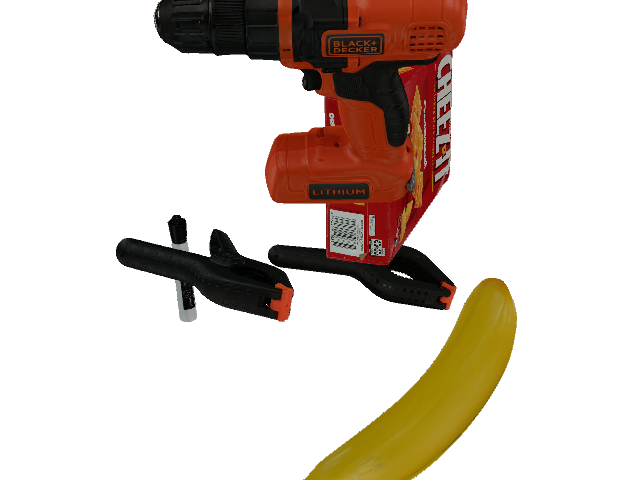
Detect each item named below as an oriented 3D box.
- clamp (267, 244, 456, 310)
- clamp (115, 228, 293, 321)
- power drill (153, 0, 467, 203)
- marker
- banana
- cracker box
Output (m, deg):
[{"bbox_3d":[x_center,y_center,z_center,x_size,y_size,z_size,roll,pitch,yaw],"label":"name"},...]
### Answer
[{"bbox_3d":[0.054,0.027,1.232,0.210,0.036,0.164,30,38,22],"label":"clamp"},{"bbox_3d":[-0.081,0.026,0.931,0.172,0.039,0.120,23,26,31],"label":"clamp"},{"bbox_3d":[-0.004,-0.096,0.687,0.184,0.057,0.188,0,-31,2],"label":"power drill"},{"bbox_3d":[-0.145,0.029,1.118,0.020,0.121,0.020,-2,27,1],"label":"marker"},{"bbox_3d":[0.058,0.084,0.589,0.197,0.037,0.070,-38,39,-27],"label":"banana"},{"bbox_3d":[0.071,-0.095,1.038,0.072,0.164,0.213,9,28,20],"label":"cracker box"}]
